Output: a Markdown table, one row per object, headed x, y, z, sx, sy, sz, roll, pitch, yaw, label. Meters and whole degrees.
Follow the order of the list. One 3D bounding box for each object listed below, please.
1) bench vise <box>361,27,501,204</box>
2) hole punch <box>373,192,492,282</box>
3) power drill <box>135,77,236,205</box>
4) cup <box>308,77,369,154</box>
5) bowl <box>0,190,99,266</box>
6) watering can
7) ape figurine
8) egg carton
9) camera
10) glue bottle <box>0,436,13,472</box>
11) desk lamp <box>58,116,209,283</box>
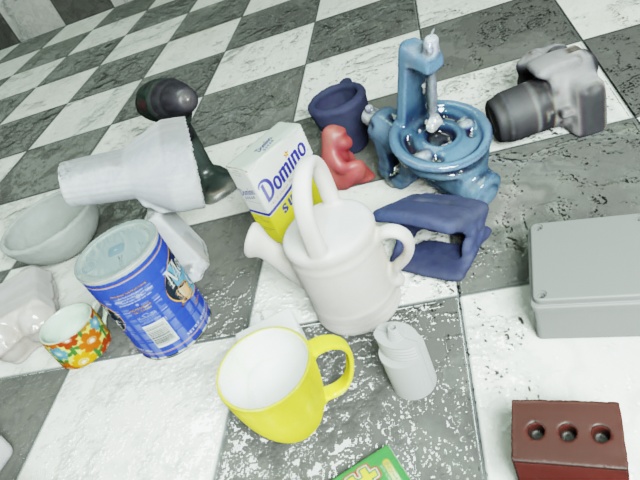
| x | y | z | sx | sy | sz | roll | pitch | yaw | label |
| --- | --- | --- | --- | --- | --- | --- | --- | --- | --- |
| 0.109 | -0.144 | 0.694 | 0.206 | 0.220 | 0.122 | 12 | 50 | 38 | bench vise |
| 0.126 | -0.021 | 0.643 | 0.108 | 0.091 | 0.101 | 11 | 50 | 38 | hole punch |
| -0.208 | -0.163 | 0.900 | 0.076 | 0.209 | 0.228 | -39 | 39 | -18 | power drill |
| 0.041 | -0.190 | 0.891 | 0.091 | 0.095 | 0.118 | -6 | 41 | 23 | cup |
| -0.434 | -0.012 | 0.953 | 0.167 | 0.075 | 0.167 | -15 | 38 | 12 | bowl |
| 0.005 | 0.004 | 0.594 | 0.172 | 0.194 | 0.100 | -21 | 37 | 5 | watering can |
| 0.030 | -0.122 | 0.817 | 0.076 | 0.092 | 0.077 | -15 | 38 | 12 | ape figurine |
| -0.423 | 0.103 | 0.812 | 0.107 | 0.070 | 0.150 | -32 | 38 | -10 | egg carton |
| 0.286 | -0.196 | 0.758 | 0.136 | 0.101 | 0.143 | -20 | 37 | 6 | camera |
| -0.403 | 0.204 | 0.594 | 0.037 | 0.173 | 0.078 | -2 | 43 | 27 | glue bottle |
| -0.224 | -0.038 | 0.753 | 0.203 | 0.214 | 0.117 | -25 | 37 | 0 | desk lamp |
